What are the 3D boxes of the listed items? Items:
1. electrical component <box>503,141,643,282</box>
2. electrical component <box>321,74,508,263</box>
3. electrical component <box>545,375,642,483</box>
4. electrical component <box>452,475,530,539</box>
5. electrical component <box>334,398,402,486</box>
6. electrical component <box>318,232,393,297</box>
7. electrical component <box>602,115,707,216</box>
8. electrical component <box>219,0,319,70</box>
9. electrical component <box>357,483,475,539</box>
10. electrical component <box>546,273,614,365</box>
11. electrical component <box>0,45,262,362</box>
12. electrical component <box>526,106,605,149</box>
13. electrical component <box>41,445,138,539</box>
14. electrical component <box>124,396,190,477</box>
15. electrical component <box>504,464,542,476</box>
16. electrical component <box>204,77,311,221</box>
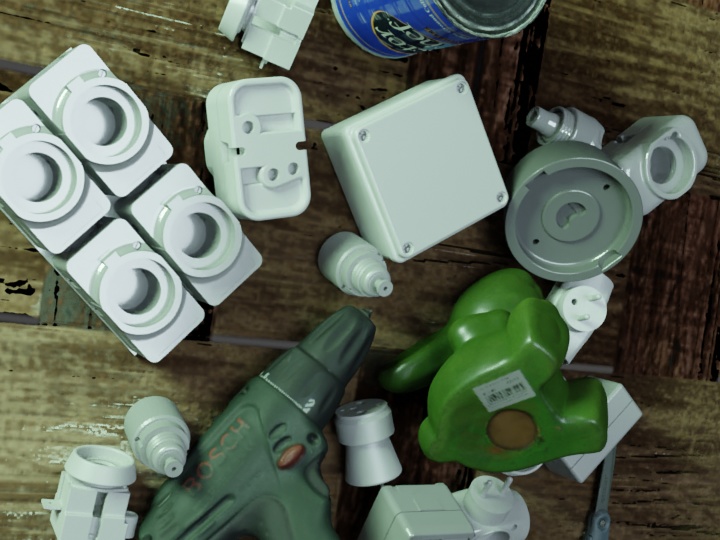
[{"bbox_3d":[0.165,-0.052,0.862,0.108,0.060,0.108,-1,119,-2],"label":"electrical component"},{"bbox_3d":[0.043,-0.077,0.812,0.109,0.056,0.108,-28,107,-22],"label":"electrical component"},{"bbox_3d":[0.180,0.120,0.906,0.083,0.047,0.075,-44,110,-16],"label":"electrical component"},{"bbox_3d":[0.099,0.192,0.861,0.077,0.044,0.079,-3,134,-27],"label":"electrical component"},{"bbox_3d":[0.006,0.131,0.820,0.045,0.045,0.055,-15,101,-25],"label":"electrical component"},{"bbox_3d":[0.000,0.000,0.790,0.040,0.078,0.040,-11,115,-25],"label":"electrical component"},{"bbox_3d":[0.244,-0.089,0.911,0.095,0.059,0.053,-36,110,-19],"label":"electrical component"},{"bbox_3d":[-0.065,-0.175,0.749,0.055,0.048,0.066,22,118,-11],"label":"electrical component"},{"bbox_3d":[0.037,0.218,0.820,0.062,0.061,0.096,6,120,-31],"label":"electrical component"},{"bbox_3d":[0.177,0.033,0.879,0.043,0.079,0.077,33,79,-4],"label":"electrical component"},{"bbox_3d":[-0.163,-0.042,0.710,0.105,0.060,0.186,-45,112,-16],"label":"electrical component"},{"bbox_3d":[0.165,-0.113,0.878,0.062,0.043,0.043,22,85,-26],"label":"electrical component"},{"bbox_3d":[-0.180,0.152,0.729,0.066,0.048,0.055,11,97,-27],"label":"electrical component"},{"bbox_3d":[-0.135,0.117,0.733,0.040,0.078,0.040,-8,112,-20],"label":"electrical component"},{"bbox_3d":[0.118,0.133,0.870,0.078,0.057,0.058,-5,97,-26],"label":"electrical component"},{"bbox_3d":[-0.073,-0.084,0.752,0.054,0.059,0.095,-9,99,-26],"label":"electrical component"}]
